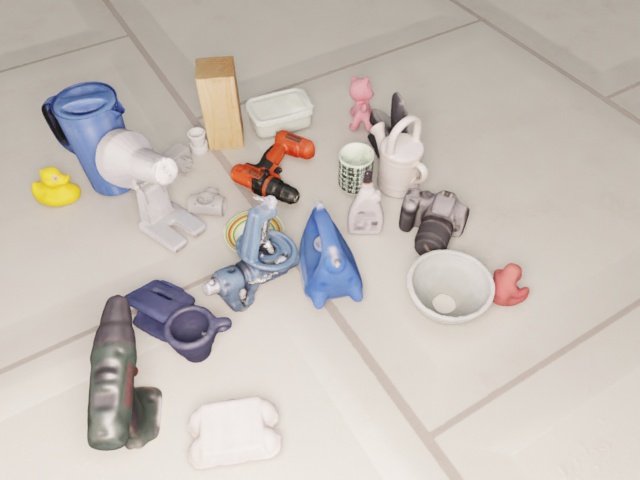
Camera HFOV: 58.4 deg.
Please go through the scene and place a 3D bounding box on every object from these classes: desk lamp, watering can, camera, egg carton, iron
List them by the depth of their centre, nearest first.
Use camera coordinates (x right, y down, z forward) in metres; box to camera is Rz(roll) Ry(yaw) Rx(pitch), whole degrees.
[{"bbox_3d":[-0.139,0.314,0.931,0.150,0.069,0.107,-8,50,-6],"label":"egg carton"},{"bbox_3d":[0.011,0.004,1.147,0.119,0.141,0.258,-10,50,-8],"label":"iron"},{"bbox_3d":[-0.351,-0.113,1.199,0.202,0.214,0.118,30,56,23],"label":"desk lamp"},{"bbox_3d":[0.232,-0.038,1.209,0.143,0.101,0.137,18,52,15],"label":"camera"},{"bbox_3d":[0.177,-0.199,1.285,0.172,0.194,0.101,25,54,20],"label":"watering can"}]

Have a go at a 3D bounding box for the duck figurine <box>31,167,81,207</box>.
[{"bbox_3d":[-0.606,-0.129,1.297,0.104,0.086,0.077,2,50,2],"label":"duck figurine"}]

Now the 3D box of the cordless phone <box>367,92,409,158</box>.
[{"bbox_3d":[0.175,-0.291,1.369,0.094,0.185,0.147,-16,51,-13],"label":"cordless phone"}]

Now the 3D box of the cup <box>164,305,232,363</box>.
[{"bbox_3d":[-0.213,0.175,1.032,0.118,0.095,0.091,-10,50,-8],"label":"cup"}]

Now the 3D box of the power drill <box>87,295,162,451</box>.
[{"bbox_3d":[-0.311,0.232,0.909,0.075,0.208,0.229,-6,50,-4],"label":"power drill"}]

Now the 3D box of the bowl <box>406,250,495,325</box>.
[{"bbox_3d":[0.247,0.103,1.107,0.167,0.075,0.167,0,50,0],"label":"bowl"}]

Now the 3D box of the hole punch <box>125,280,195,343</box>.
[{"bbox_3d":[-0.300,0.120,1.081,0.108,0.091,0.101,22,53,18],"label":"hole punch"}]

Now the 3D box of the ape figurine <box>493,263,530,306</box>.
[{"bbox_3d":[0.368,0.081,1.113,0.076,0.092,0.077,-19,52,-15],"label":"ape figurine"}]

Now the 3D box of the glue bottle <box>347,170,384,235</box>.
[{"bbox_3d":[0.098,-0.080,1.197,0.078,0.173,0.037,1,50,1],"label":"glue bottle"}]

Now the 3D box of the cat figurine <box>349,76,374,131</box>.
[{"bbox_3d":[0.108,-0.362,1.473,0.067,0.118,0.127,-1,50,0],"label":"cat figurine"}]

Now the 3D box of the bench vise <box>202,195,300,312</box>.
[{"bbox_3d":[-0.121,0.030,1.073,0.121,0.220,0.208,24,54,20],"label":"bench vise"}]
